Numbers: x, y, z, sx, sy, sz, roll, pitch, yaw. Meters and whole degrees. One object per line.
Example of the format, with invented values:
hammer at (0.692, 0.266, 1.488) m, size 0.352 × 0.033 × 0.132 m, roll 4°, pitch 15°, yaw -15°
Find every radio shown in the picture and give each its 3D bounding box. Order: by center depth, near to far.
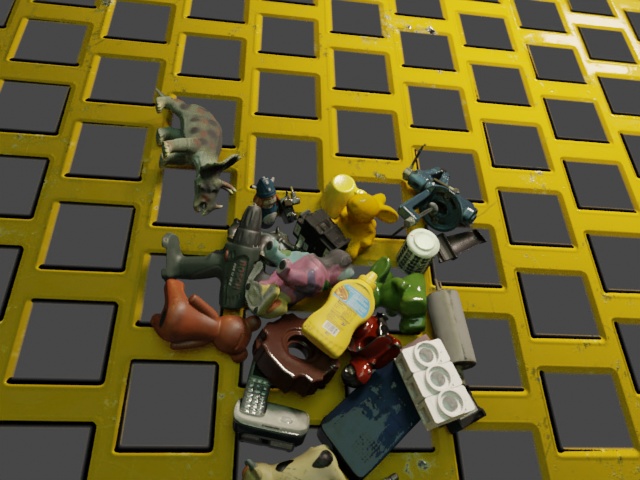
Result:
radio at (0.110, 0.351, 1.067) m, size 0.229 × 0.073 × 0.131 m, roll -36°, pitch 70°, yaw -27°

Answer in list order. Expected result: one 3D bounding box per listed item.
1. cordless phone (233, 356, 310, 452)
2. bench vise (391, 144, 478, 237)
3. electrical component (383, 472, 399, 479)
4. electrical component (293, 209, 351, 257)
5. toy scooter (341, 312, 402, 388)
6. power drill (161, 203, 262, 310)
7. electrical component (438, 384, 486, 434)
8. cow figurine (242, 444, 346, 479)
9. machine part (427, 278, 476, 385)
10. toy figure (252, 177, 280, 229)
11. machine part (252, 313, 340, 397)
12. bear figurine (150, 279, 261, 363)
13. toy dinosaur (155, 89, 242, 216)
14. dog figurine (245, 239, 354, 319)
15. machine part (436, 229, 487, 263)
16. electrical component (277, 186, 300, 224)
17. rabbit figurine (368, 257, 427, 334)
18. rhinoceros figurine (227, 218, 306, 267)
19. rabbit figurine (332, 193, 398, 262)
cordless phone at (-0.086, 0.308, 1.058) m, size 0.147 × 0.088 × 0.184 m, roll 12°, pitch 52°, yaw -1°
bench vise at (0.263, -0.097, 1.317) m, size 0.240 × 0.128 × 0.224 m, roll -30°, pitch 72°, yaw -40°
electrical component at (0.119, 0.486, 1.015) m, size 0.094 × 0.021 × 0.063 m, roll -24°, pitch 65°, yaw -20°
electrical component at (-0.003, -0.004, 1.233) m, size 0.058 × 0.114 × 0.134 m, roll -31°, pitch 71°, yaw -33°
toy scooter at (0.108, 0.208, 1.094) m, size 0.075 × 0.135 × 0.184 m, roll 43°, pitch 29°, yaw -22°
power drill at (-0.231, 0.028, 1.157) m, size 0.207 × 0.086 × 0.231 m, roll 4°, pitch 96°, yaw 1°
electrical component at (0.272, 0.351, 1.092) m, size 0.119 × 0.047 × 0.075 m, roll -18°, pitch 65°, yaw -31°
cow figurine at (-0.059, 0.438, 0.980) m, size 0.195 × 0.085 × 0.127 m, roll -21°, pitch 71°, yaw -17°
machine part at (0.287, 0.198, 1.183) m, size 0.079 × 0.079 × 0.243 m, roll -3°, pitch 60°, yaw -11°
toy figure at (-0.124, -0.085, 1.241) m, size 0.058 × 0.154 × 0.064 m, roll 28°, pitch 58°, yaw 11°
machine part at (-0.045, 0.227, 1.087) m, size 0.179 × 0.056 × 0.179 m, roll 18°, pitch 35°, yaw -14°
bear figurine at (-0.233, 0.170, 1.108) m, size 0.196 × 0.120 × 0.132 m, roll 16°, pitch 10°, yaw -29°
toy dinosaur at (-0.309, -0.259, 1.346) m, size 0.192 × 0.131 × 0.405 m, roll 1°, pitch 54°, yaw -23°
dog figurine at (-0.028, 0.094, 1.139) m, size 0.219 × 0.191 × 0.109 m, roll 20°, pitch 16°, yaw -36°
machine part at (0.341, 0.008, 1.329) m, size 0.139 × 0.039 × 0.084 m, roll -15°, pitch 58°, yaw -16°
electrical component at (-0.074, -0.081, 1.285) m, size 0.045 × 0.102 × 0.078 m, roll -26°, pitch 89°, yaw -15°
rabbit figurine at (0.148, 0.116, 1.191) m, size 0.170 × 0.121 × 0.159 m, roll -1°, pitch 55°, yaw 8°
rhinoceros figurine at (-0.126, 0.014, 1.235) m, size 0.190 × 0.073 × 0.112 m, roll 23°, pitch 48°, yaw 7°
rabbit figurine at (0.100, -0.046, 1.244) m, size 0.162 × 0.173 × 0.122 m, roll -21°, pitch 61°, yaw -15°
